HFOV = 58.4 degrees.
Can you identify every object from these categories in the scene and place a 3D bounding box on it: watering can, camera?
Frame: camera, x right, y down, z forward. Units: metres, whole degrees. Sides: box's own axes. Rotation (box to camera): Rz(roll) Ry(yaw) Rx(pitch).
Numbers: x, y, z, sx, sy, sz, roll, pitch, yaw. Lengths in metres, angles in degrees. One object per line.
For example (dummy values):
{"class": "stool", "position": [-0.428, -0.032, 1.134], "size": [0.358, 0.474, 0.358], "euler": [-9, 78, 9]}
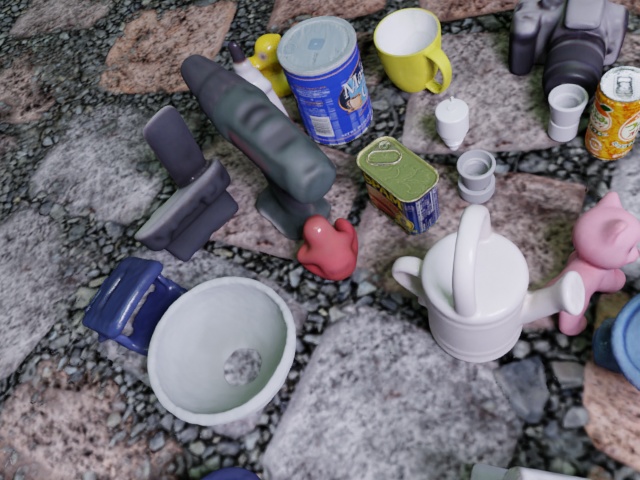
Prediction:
{"class": "watering can", "position": [0.156, 0.039, 0.551], "size": [0.172, 0.194, 0.101], "euler": [-9, 58, 10]}
{"class": "camera", "position": [0.312, -0.248, 0.737], "size": [0.142, 0.101, 0.137], "euler": [10, 63, 21]}

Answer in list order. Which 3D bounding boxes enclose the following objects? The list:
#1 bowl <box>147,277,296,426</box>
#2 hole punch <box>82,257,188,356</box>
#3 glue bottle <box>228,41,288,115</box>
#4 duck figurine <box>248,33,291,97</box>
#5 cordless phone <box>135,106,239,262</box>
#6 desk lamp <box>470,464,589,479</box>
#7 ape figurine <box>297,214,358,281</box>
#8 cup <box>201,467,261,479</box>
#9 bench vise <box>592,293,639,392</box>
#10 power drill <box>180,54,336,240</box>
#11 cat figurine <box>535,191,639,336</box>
{"class": "bowl", "position": [-0.100, 0.129, 0.638], "size": [0.167, 0.075, 0.167], "euler": [-7, 58, 11]}
{"class": "hole punch", "position": [-0.236, 0.074, 0.698], "size": [0.100, 0.091, 0.109], "euler": [18, 66, 24]}
{"class": "glue bottle", "position": [-0.087, -0.197, 0.772], "size": [0.078, 0.173, 0.037], "euler": [29, 71, 28]}
{"class": "duck figurine", "position": [-0.064, -0.273, 0.864], "size": [0.104, 0.086, 0.077], "euler": [-28, 56, -2]}
{"class": "cordless phone", "position": [-0.194, -0.071, 0.718], "size": [0.093, 0.185, 0.148], "euler": [28, 70, 28]}
{"class": "desk lamp", "position": [0.205, 0.222, 0.415], "size": [0.202, 0.214, 0.118], "euler": [6, 62, 19]}
{"class": "ape figurine", "position": [0.006, 0.002, 0.675], "size": [0.078, 0.092, 0.076], "euler": [-22, 56, 2]}
{"class": "cup", "position": [-0.061, 0.269, 0.530], "size": [0.117, 0.095, 0.092], "euler": [10, 63, 20]}
{"class": "bench vise", "position": [0.343, 0.081, 0.459], "size": [0.207, 0.220, 0.121], "euler": [5, 61, 18]}
{"class": "power drill", "position": [-0.063, -0.098, 0.684], "size": [0.076, 0.209, 0.229], "euler": [-43, 58, -12]}
{"class": "cat figurine", "position": [0.273, 0.018, 0.577], "size": [0.128, 0.118, 0.067], "euler": [-45, 59, -13]}
